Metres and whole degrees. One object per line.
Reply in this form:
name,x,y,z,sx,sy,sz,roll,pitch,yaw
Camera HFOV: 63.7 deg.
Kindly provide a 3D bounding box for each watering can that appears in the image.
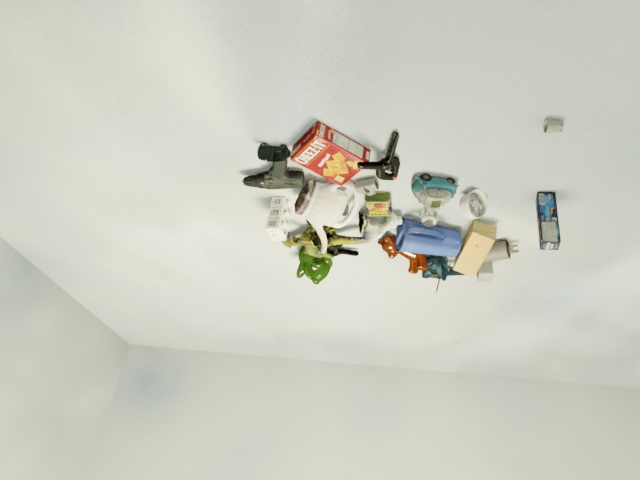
watering can,0.006,-0.097,1.928,0.223,0.106,0.341,20,123,-15

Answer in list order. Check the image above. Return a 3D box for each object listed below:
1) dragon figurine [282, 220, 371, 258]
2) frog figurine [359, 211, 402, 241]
dragon figurine,0.016,0.014,2.166,0.411,0.124,0.238,11,158,8
frog figurine,0.234,-0.055,1.987,0.159,0.122,0.137,4,-178,-9
